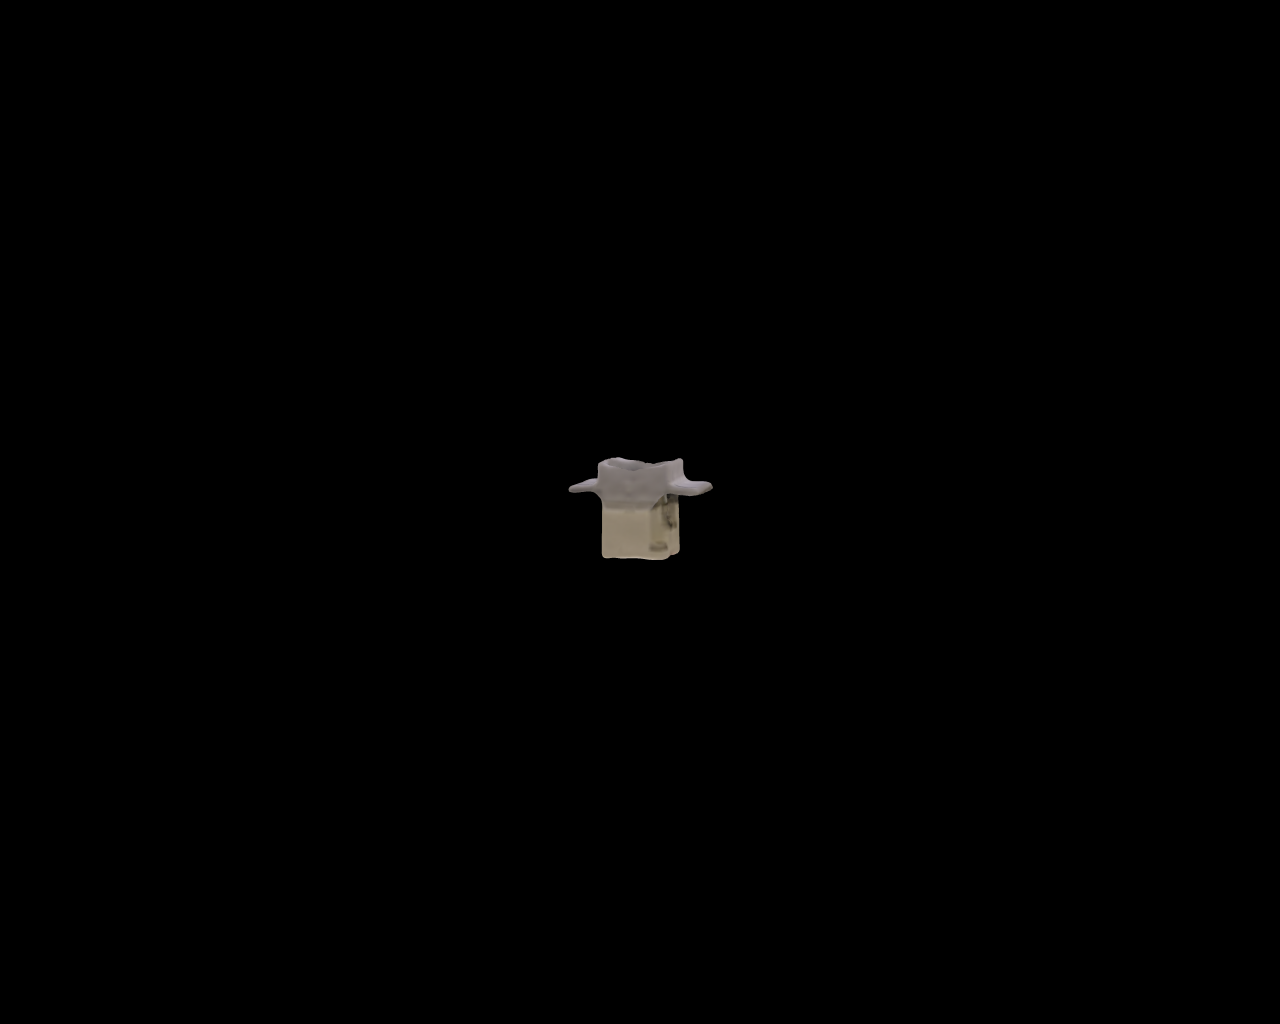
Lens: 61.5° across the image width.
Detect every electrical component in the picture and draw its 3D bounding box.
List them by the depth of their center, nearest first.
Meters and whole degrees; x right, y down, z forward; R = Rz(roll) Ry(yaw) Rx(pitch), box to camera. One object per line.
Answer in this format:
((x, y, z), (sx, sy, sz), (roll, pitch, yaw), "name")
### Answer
((0.001, -0.003, 0.650), (0.081, 0.063, 0.042), (2, 8, 18), "electrical component")
